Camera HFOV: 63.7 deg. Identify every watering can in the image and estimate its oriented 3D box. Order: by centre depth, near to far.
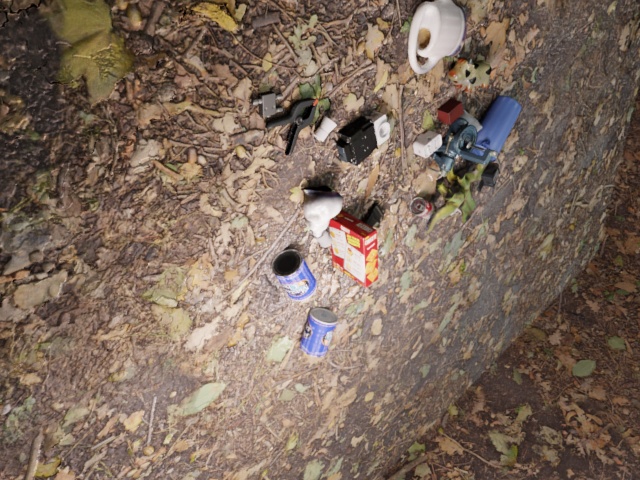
[{"bbox_3d":[0.360,-0.676,1.549,0.226,0.105,0.341,-16,125,-40],"label":"watering can"}]

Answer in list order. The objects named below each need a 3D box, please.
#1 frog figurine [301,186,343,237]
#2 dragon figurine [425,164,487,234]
[{"bbox_3d":[0.005,-0.079,1.562,0.139,0.123,0.157,-25,121,-58],"label":"frog figurine"},{"bbox_3d":[0.543,-0.152,2.000,0.239,0.123,0.414,39,75,-38],"label":"dragon figurine"}]
